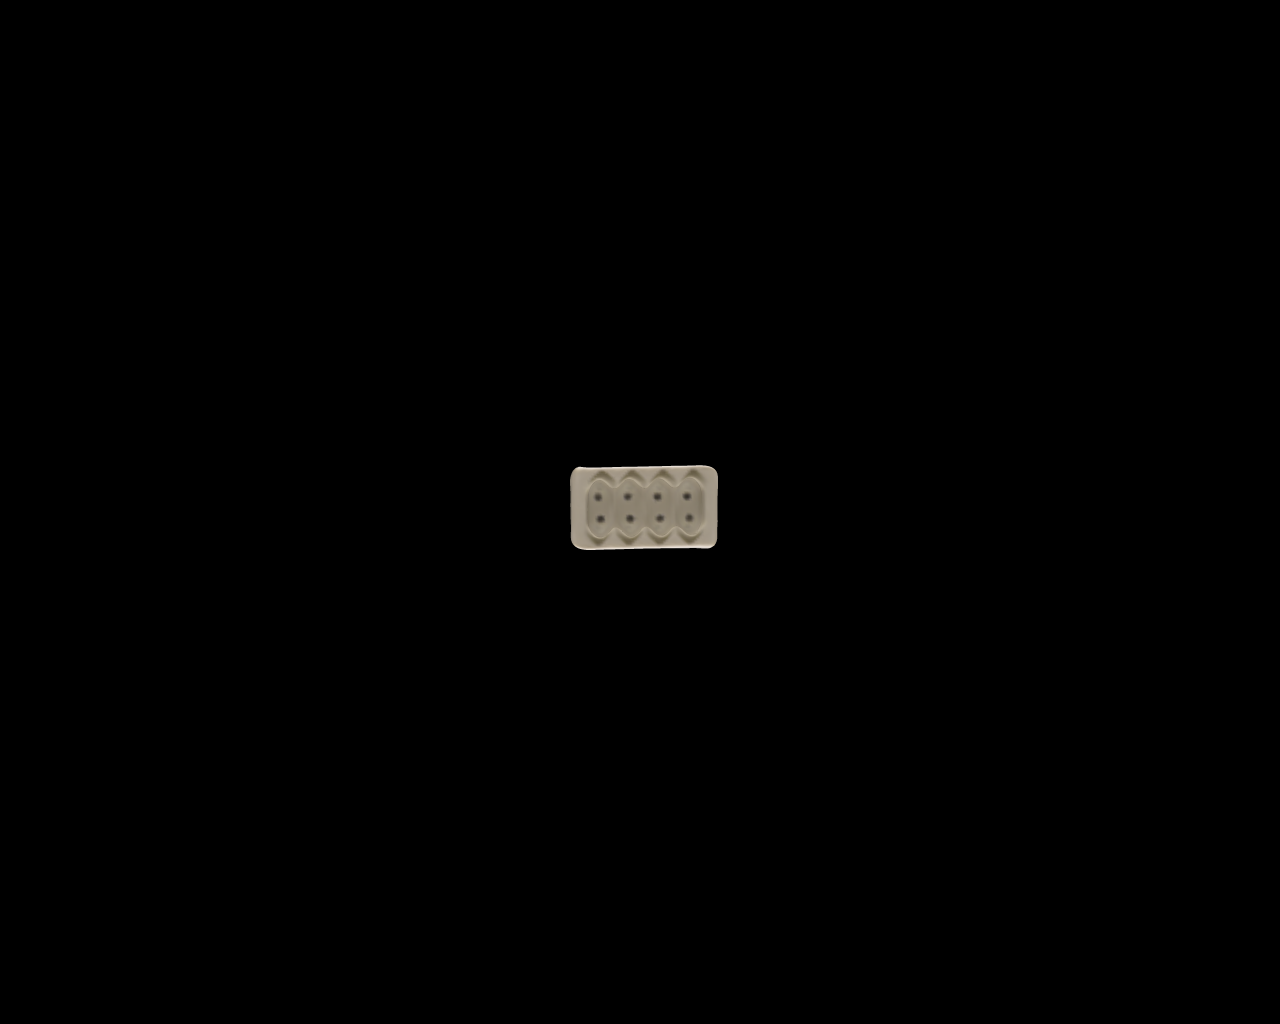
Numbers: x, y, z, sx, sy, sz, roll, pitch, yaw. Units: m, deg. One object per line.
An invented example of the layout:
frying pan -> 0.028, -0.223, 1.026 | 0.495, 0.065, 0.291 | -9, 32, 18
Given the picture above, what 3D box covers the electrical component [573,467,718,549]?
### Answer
electrical component -> 0.001, -0.003, 0.650 | 0.083, 0.047, 0.075 | 0, 0, -4
